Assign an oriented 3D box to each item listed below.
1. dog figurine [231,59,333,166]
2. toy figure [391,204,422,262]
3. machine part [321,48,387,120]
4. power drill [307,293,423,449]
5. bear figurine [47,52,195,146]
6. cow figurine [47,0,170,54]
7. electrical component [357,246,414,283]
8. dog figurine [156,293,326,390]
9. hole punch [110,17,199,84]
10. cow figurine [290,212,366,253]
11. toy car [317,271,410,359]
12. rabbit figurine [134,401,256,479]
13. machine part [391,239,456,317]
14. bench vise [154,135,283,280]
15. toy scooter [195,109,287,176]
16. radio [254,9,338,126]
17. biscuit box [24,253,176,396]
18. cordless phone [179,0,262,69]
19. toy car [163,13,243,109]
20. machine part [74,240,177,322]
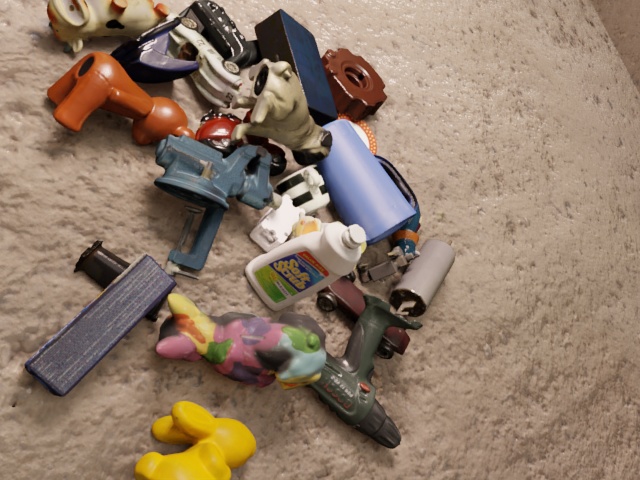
[{"bbox_3d":[-0.037,-0.213,0.918,0.190,0.172,0.121,13,69,-30],"label":"dog figurine"},{"bbox_3d":[0.182,-0.019,1.132,0.057,0.064,0.154,50,42,-54],"label":"toy figure"},{"bbox_3d":[0.071,-0.351,1.202,0.179,0.056,0.179,21,49,-26],"label":"machine part"},{"bbox_3d":[0.087,0.210,0.908,0.232,0.086,0.207,34,86,-8],"label":"power drill"},{"bbox_3d":[-0.307,-0.201,0.858,0.195,0.132,0.120,41,9,-50],"label":"bear figurine"},{"bbox_3d":[-0.362,-0.374,0.896,0.085,0.127,0.195,58,35,2],"label":"cow figurine"},{"bbox_3d":[0.125,0.047,1.039,0.045,0.102,0.078,64,27,-1],"label":"electrical component"},{"bbox_3d":[-0.121,0.143,0.769,0.219,0.192,0.108,27,60,-41],"label":"dog figurine"},{"bbox_3d":[-0.280,-0.303,0.905,0.116,0.142,0.092,-38,117,-31],"label":"hole punch"},{"bbox_3d":[-0.002,-0.005,0.946,0.167,0.098,0.068,31,81,-46],"label":"cow figurine"},{"bbox_3d":[0.080,0.136,0.988,0.202,0.053,0.089,41,48,-6],"label":"toy car"},{"bbox_3d":[-0.162,0.298,0.720,0.162,0.122,0.173,50,35,7],"label":"rabbit figurine"},{"bbox_3d":[0.212,0.075,1.094,0.079,0.079,0.243,47,51,-7],"label":"machine part"},{"bbox_3d":[-0.176,-0.050,0.860,0.223,0.129,0.240,27,78,-40],"label":"bench vise"},{"bbox_3d":[-0.146,-0.191,0.975,0.184,0.075,0.135,6,64,-36],"label":"toy scooter"},{"bbox_3d":[-0.046,-0.336,1.093,0.131,0.073,0.229,10,62,-57],"label":"radio"},{"bbox_3d":[-0.287,0.109,0.710,0.062,0.059,0.203,48,62,-13],"label":"biscuit box"},{"bbox_3d":[-0.179,-0.404,1.065,0.146,0.089,0.184,53,38,-1],"label":"cordless phone"},{"bbox_3d":[-0.218,-0.323,0.972,0.202,0.073,0.056,47,40,7],"label":"toy car"},{"bbox_3d":[-0.283,0.055,0.783,0.139,0.039,0.084,34,61,-19],"label":"machine part"}]
